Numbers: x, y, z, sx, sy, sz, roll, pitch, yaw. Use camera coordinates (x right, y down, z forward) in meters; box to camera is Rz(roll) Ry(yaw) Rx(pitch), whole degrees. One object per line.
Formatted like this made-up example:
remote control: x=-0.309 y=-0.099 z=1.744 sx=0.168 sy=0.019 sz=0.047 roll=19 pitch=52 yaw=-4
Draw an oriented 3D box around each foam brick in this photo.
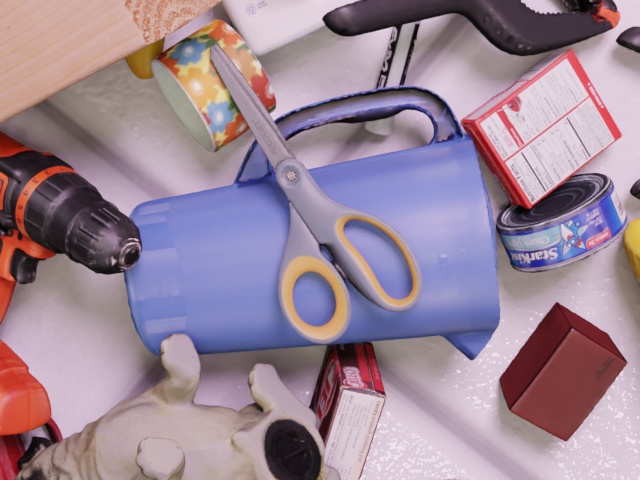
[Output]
foam brick: x=0.178 y=0.097 z=0.786 sx=0.053 sy=0.051 sz=0.078 roll=31 pitch=104 yaw=-11

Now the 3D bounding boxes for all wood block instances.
wood block: x=-0.167 y=-0.136 z=0.640 sx=0.207 sy=0.090 sz=0.091 roll=-17 pitch=110 yaw=38

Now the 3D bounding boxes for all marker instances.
marker: x=0.055 y=-0.132 z=0.731 sx=0.020 sy=0.020 sz=0.121 roll=14 pitch=106 yaw=-5

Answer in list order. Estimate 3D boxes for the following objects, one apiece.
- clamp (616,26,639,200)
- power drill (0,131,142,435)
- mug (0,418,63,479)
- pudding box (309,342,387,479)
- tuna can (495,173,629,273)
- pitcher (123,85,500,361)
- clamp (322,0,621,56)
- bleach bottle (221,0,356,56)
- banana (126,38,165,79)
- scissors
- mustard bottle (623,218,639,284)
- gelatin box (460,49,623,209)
clamp: x=0.286 y=-0.088 z=0.737 sx=0.171 sy=0.039 sz=0.120 roll=-1 pitch=109 yaw=-1
power drill: x=-0.200 y=0.033 z=0.717 sx=0.185 sy=0.057 sz=0.188 roll=31 pitch=112 yaw=34
mug: x=-0.246 y=0.164 z=0.787 sx=0.117 sy=0.093 sz=0.081 roll=-21 pitch=103 yaw=-25
pudding box: x=0.013 y=0.138 z=0.775 sx=0.039 sy=0.090 sz=0.113 roll=12 pitch=107 yaw=-7
tuna can: x=0.165 y=-0.013 z=0.734 sx=0.086 sy=0.086 sz=0.034 roll=-24 pitch=104 yaw=6
pitcher: x=-0.005 y=0.001 z=0.720 sx=0.243 sy=0.149 sz=0.145 roll=-8 pitch=141 yaw=5
clamp: x=0.100 y=-0.168 z=0.681 sx=0.209 sy=0.036 sz=0.164 roll=26 pitch=76 yaw=-22
bleach bottle: x=-0.056 y=-0.249 z=0.671 sx=0.102 sy=0.068 sz=0.251 roll=-24 pitch=104 yaw=9
banana: x=-0.095 y=-0.175 z=0.662 sx=0.069 sy=0.037 sz=0.198 roll=52 pitch=139 yaw=2
scissors: x=-0.025 y=-0.020 z=0.654 sx=0.202 sy=0.016 sz=0.096 roll=43 pitch=95 yaw=7
mustard bottle: x=0.271 y=0.078 z=0.758 sx=0.058 sy=0.096 sz=0.191 roll=-21 pitch=107 yaw=5
gelatin box: x=0.152 y=-0.076 z=0.733 sx=0.089 sy=0.030 sz=0.073 roll=-37 pitch=105 yaw=-7
